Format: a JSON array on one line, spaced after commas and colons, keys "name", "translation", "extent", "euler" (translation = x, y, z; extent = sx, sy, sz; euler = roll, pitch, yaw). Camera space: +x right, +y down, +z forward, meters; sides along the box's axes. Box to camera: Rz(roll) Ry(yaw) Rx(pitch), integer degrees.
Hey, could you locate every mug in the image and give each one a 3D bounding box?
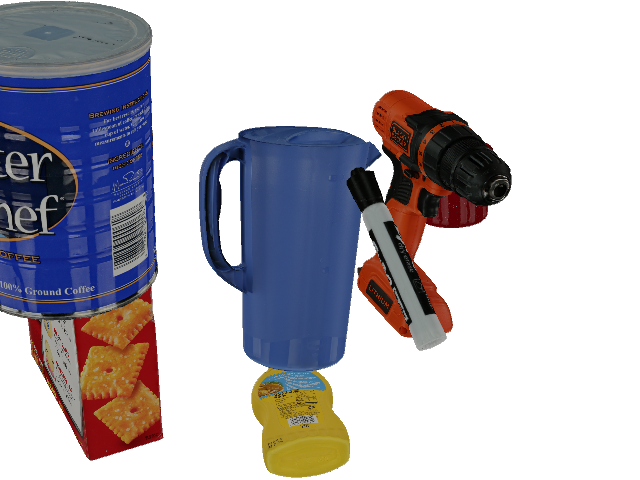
[{"name": "mug", "translation": [0.158, -0.068, 1.220], "extent": [0.117, 0.081, 0.093], "euler": [-21, 27, -36]}]

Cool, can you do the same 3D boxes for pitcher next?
[{"name": "pitcher", "translation": [-0.032, 0.006, 1.092], "extent": [0.149, 0.243, 0.144], "euler": [9, 15, 21]}]

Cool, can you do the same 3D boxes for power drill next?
[{"name": "power drill", "translation": [0.091, -0.016, 0.896], "extent": [0.057, 0.188, 0.185], "euler": [-2, 27, -23]}]

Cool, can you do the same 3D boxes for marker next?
[{"name": "marker", "translation": [0.044, 0.008, 0.647], "extent": [0.020, 0.121, 0.020], "euler": [-19, -20, -8]}]

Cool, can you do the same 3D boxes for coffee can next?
[{"name": "coffee can", "translation": [-0.139, -0.044, 0.564], "extent": [0.103, 0.140, 0.103], "euler": [2, 29, -1]}]

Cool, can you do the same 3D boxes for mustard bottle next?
[{"name": "mustard bottle", "translation": [-0.031, 0.194, 1.248], "extent": [0.096, 0.058, 0.192], "euler": [-8, 29, -9]}]

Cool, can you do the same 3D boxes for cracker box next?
[{"name": "cracker box", "translation": [-0.185, 0.037, 0.843], "extent": [0.072, 0.214, 0.164], "euler": [-13, 32, -26]}]
